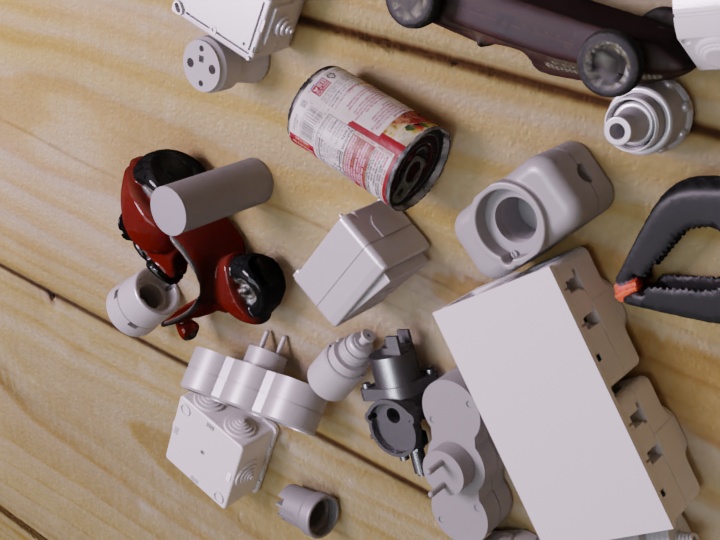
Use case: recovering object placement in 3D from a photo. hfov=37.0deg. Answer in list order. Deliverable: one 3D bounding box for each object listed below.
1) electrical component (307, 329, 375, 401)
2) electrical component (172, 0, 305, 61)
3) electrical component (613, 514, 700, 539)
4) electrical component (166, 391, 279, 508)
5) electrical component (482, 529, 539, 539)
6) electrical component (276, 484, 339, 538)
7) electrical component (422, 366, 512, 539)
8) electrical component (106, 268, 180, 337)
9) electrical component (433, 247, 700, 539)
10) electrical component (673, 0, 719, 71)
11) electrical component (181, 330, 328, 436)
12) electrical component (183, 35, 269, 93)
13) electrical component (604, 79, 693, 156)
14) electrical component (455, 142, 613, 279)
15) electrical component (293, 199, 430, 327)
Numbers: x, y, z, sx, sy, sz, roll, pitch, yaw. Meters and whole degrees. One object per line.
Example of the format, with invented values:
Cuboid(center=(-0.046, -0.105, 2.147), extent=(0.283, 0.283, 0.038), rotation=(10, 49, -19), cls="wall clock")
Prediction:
Cuboid(center=(-0.012, 0.075, 0.882), extent=(0.040, 0.040, 0.078), rotation=(50, 131, 13), cls="electrical component")
Cuboid(center=(-0.083, -0.206, 0.818), extent=(0.096, 0.061, 0.061), rotation=(35, 125, 16), cls="electrical component")
Cuboid(center=(0.201, 0.197, 0.752), extent=(0.081, 0.043, 0.043), rotation=(-32, 86, 43), cls="electrical component")
Cuboid(center=(-0.132, 0.163, 1.012), extent=(0.100, 0.048, 0.099), rotation=(36, 127, 24), cls="electrical component")
Cuboid(center=(0.115, 0.244, 0.838), extent=(0.080, 0.051, 0.080), rotation=(16, 117, 35), cls="electrical component")
Cuboid(center=(-0.048, 0.216, 0.972), extent=(0.046, 0.040, 0.040), rotation=(12, 115, 43), cls="electrical component")
Cuboid(center=(0.073, 0.147, 0.818), extent=(0.052, 0.074, 0.138), rotation=(8, 112, 38), cls="electrical component")
Cuboid(center=(-0.203, 0.029, 1.015), extent=(0.047, 0.055, 0.055), rotation=(-32, 86, 39), cls="electrical component")
Cuboid(center=(0.144, 0.089, 0.744), extent=(0.105, 0.060, 0.186), rotation=(-25, 91, 43), cls="electrical component")
Cuboid(center=(0.210, -0.146, 0.582), extent=(0.051, 0.080, 0.080), rotation=(6, 111, 43), cls="electrical component")
Cuboid(center=(-0.087, 0.089, 0.943), extent=(0.138, 0.052, 0.073), rotation=(15, 77, 29), cls="electrical component")
Cuboid(center=(-0.106, -0.166, 0.853), extent=(0.045, 0.055, 0.045), rotation=(16, 117, 35), cls="electrical component")
Cuboid(center=(0.169, -0.090, 0.650), extent=(0.048, 0.062, 0.048), rotation=(16, 117, 35), cls="electrical component")
Cuboid(center=(0.113, -0.038, 0.719), extent=(0.095, 0.059, 0.053), rotation=(-39, 81, 42), cls="electrical component")
Cuboid(center=(0.000, 0.000, 0.827), extent=(0.061, 0.062, 0.096), rotation=(50, 131, 12), cls="electrical component")
